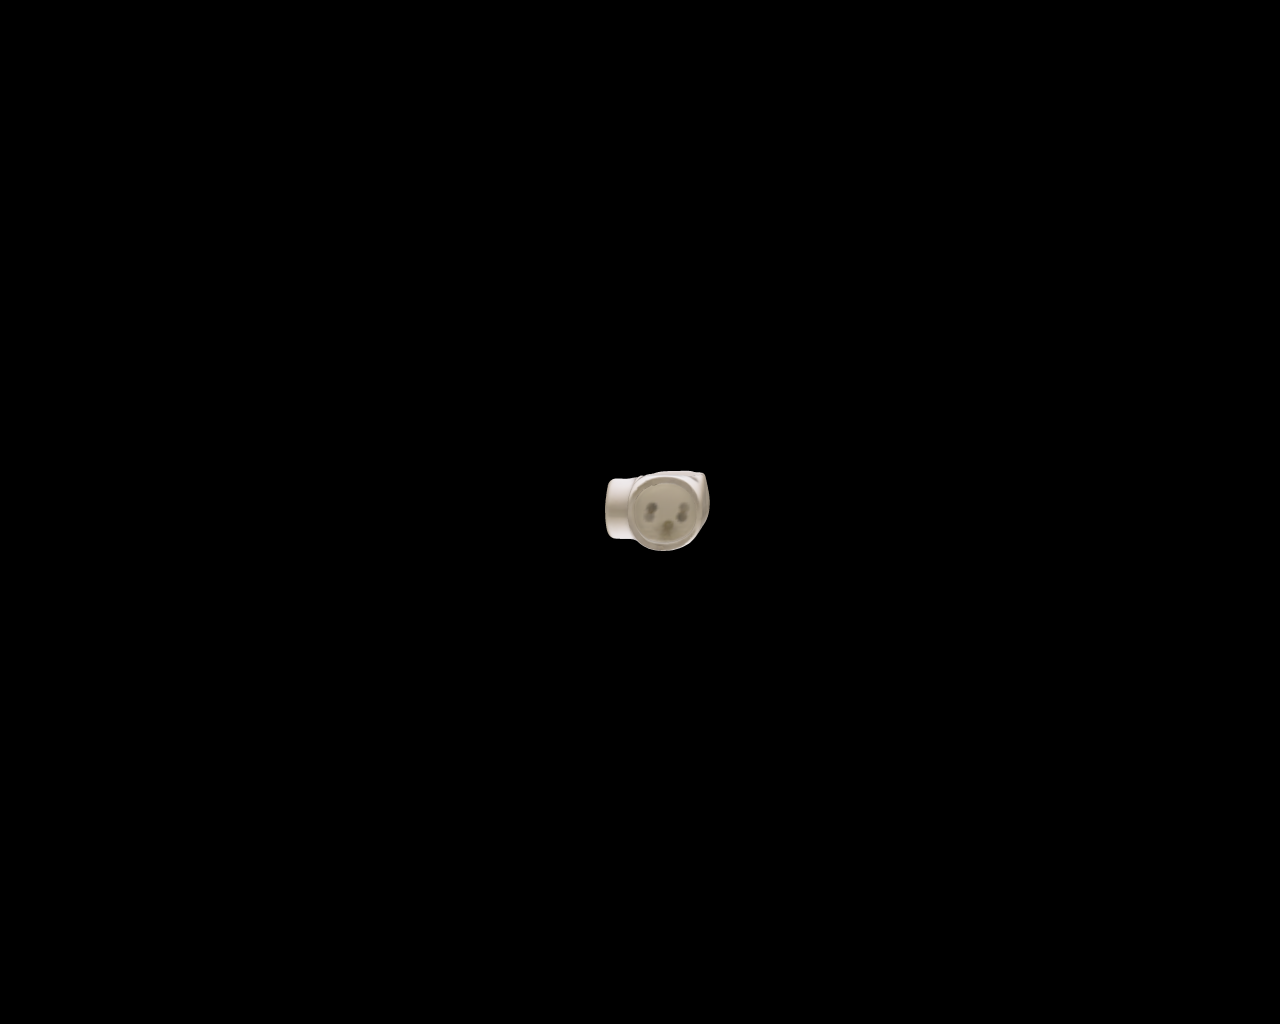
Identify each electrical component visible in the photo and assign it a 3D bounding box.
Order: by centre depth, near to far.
[{"bbox_3d":[0.001,-0.003,0.650,0.079,0.044,0.077,1,5,7],"label":"electrical component"}]
